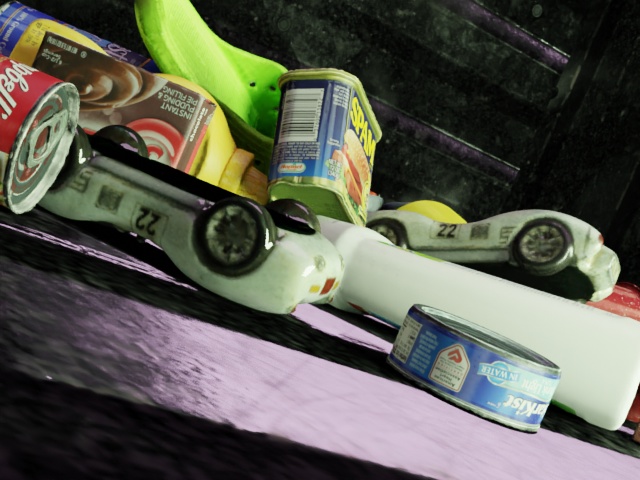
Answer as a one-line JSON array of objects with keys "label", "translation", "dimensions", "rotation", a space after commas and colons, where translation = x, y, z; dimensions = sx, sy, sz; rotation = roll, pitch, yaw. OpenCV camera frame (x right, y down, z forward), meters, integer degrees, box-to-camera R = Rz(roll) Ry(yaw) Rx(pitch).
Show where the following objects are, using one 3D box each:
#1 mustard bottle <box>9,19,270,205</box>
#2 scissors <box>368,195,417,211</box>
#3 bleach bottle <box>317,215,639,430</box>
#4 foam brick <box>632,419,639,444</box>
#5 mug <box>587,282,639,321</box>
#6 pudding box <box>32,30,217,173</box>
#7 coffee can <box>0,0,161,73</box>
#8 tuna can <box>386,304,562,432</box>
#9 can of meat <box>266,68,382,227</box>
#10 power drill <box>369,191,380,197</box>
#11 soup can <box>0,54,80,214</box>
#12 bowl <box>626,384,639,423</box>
[{"label": "mustard bottle", "translation": [-0.120, -0.069, 0.715], "dimensions": [0.191, 0.096, 0.058], "rotation": [24, 1, 2]}, {"label": "scissors", "translation": [0.058, -0.024, 0.964], "dimensions": [0.096, 0.016, 0.201], "rotation": [5, -2, 9]}, {"label": "bleach bottle", "translation": [0.078, 0.041, 0.674], "dimensions": [0.251, 0.068, 0.102], "rotation": [21, -2, 17]}, {"label": "foam brick", "translation": [0.240, 0.115, 0.675], "dimensions": [0.053, 0.051, 0.078], "rotation": [25, 4, 32]}, {"label": "mug", "translation": [0.225, 0.080, 0.916], "dimensions": [0.081, 0.093, 0.117], "rotation": [17, 43, -24]}, {"label": "pudding box", "translation": [-0.132, -0.066, 0.661], "dimensions": [0.113, 0.090, 0.039], "rotation": [24, 2, 11]}, {"label": "coffee can", "translation": [-0.183, -0.105, 0.802], "dimensions": [0.140, 0.103, 0.103], "rotation": [23, 4, -2]}, {"label": "tuna can", "translation": [0.079, 0.064, 0.550], "dimensions": [0.086, 0.034, 0.086], "rotation": [23, 4, -2]}, {"label": "can of meat", "translation": [0.002, -0.053, 0.721], "dimensions": [0.057, 0.084, 0.102], "rotation": [1, -23, 16]}, {"label": "power drill", "translation": [-0.024, -0.051, 1.118], "dimensions": [0.185, 0.057, 0.187], "rotation": [8, -9, 19]}, {"label": "soup can", "translation": [-0.178, -0.063, 0.515], "dimensions": [0.102, 0.068, 0.068], "rotation": [23, 4, 4]}, {"label": "bowl", "translation": [0.213, 0.093, 0.794], "dimensions": [0.162, 0.055, 0.162], "rotation": [23, 4, -2]}]
